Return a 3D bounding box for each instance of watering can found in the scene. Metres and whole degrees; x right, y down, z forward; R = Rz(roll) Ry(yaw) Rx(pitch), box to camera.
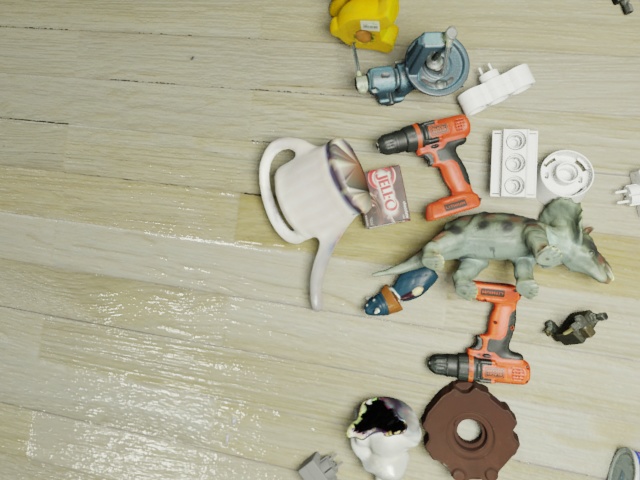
[{"bbox_3d":[0.003,-0.050,0.998,0.222,0.105,0.349,-25,85,29],"label":"watering can"}]

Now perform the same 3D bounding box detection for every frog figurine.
[{"bbox_3d":[0.129,0.382,0.980,0.137,0.125,0.156,-22,121,3],"label":"frog figurine"}]
